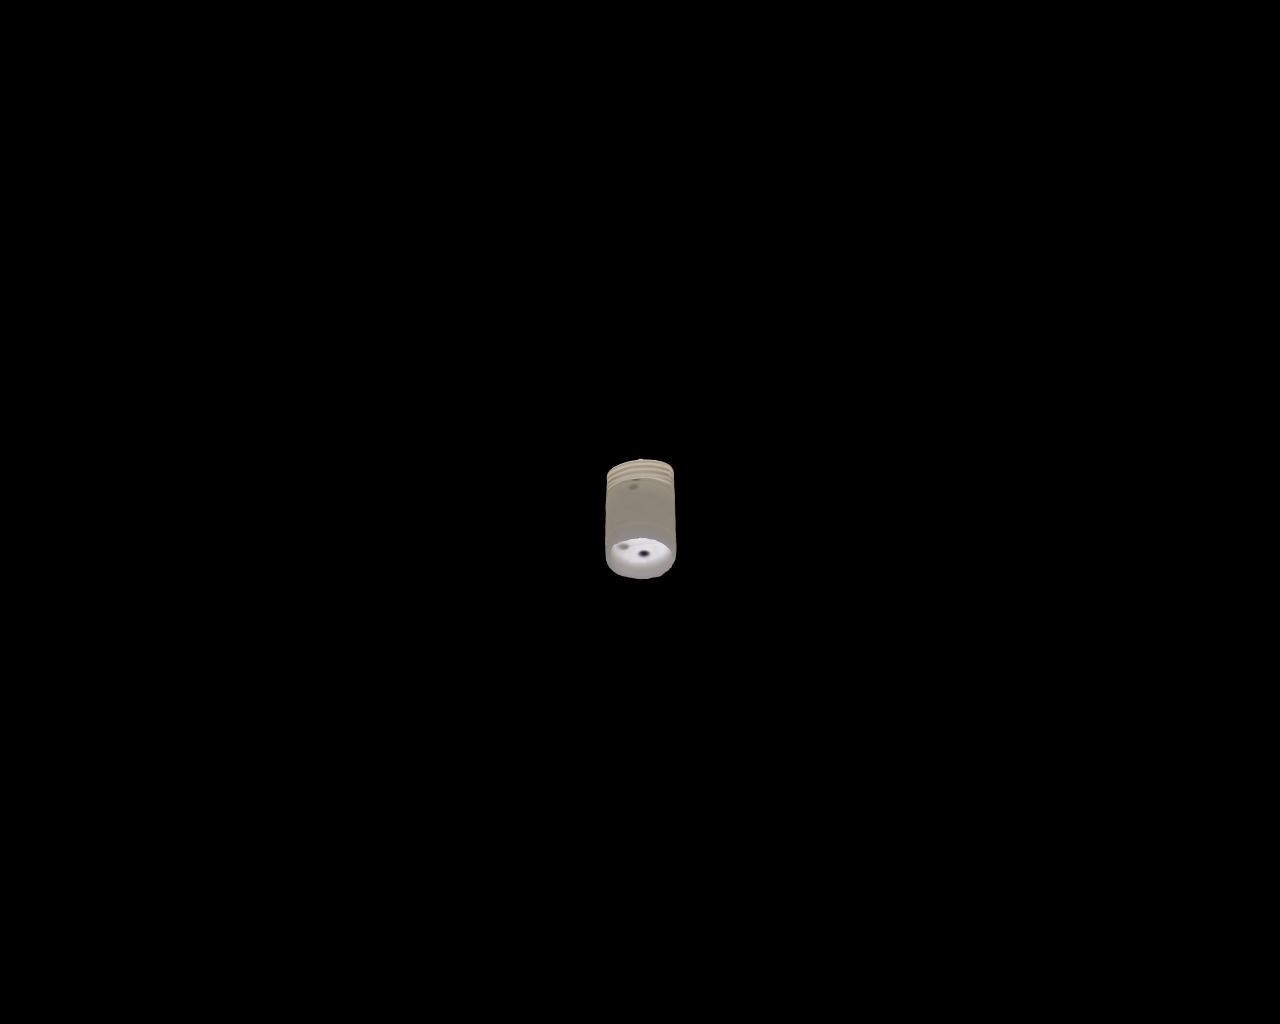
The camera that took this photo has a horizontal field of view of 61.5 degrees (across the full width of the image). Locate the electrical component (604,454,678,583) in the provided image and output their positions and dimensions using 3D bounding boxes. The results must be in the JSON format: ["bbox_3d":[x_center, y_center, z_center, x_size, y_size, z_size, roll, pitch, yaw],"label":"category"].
[{"bbox_3d":[0.001,-0.003,0.650,0.043,0.081,0.043,0,-40,0],"label":"electrical component"}]
